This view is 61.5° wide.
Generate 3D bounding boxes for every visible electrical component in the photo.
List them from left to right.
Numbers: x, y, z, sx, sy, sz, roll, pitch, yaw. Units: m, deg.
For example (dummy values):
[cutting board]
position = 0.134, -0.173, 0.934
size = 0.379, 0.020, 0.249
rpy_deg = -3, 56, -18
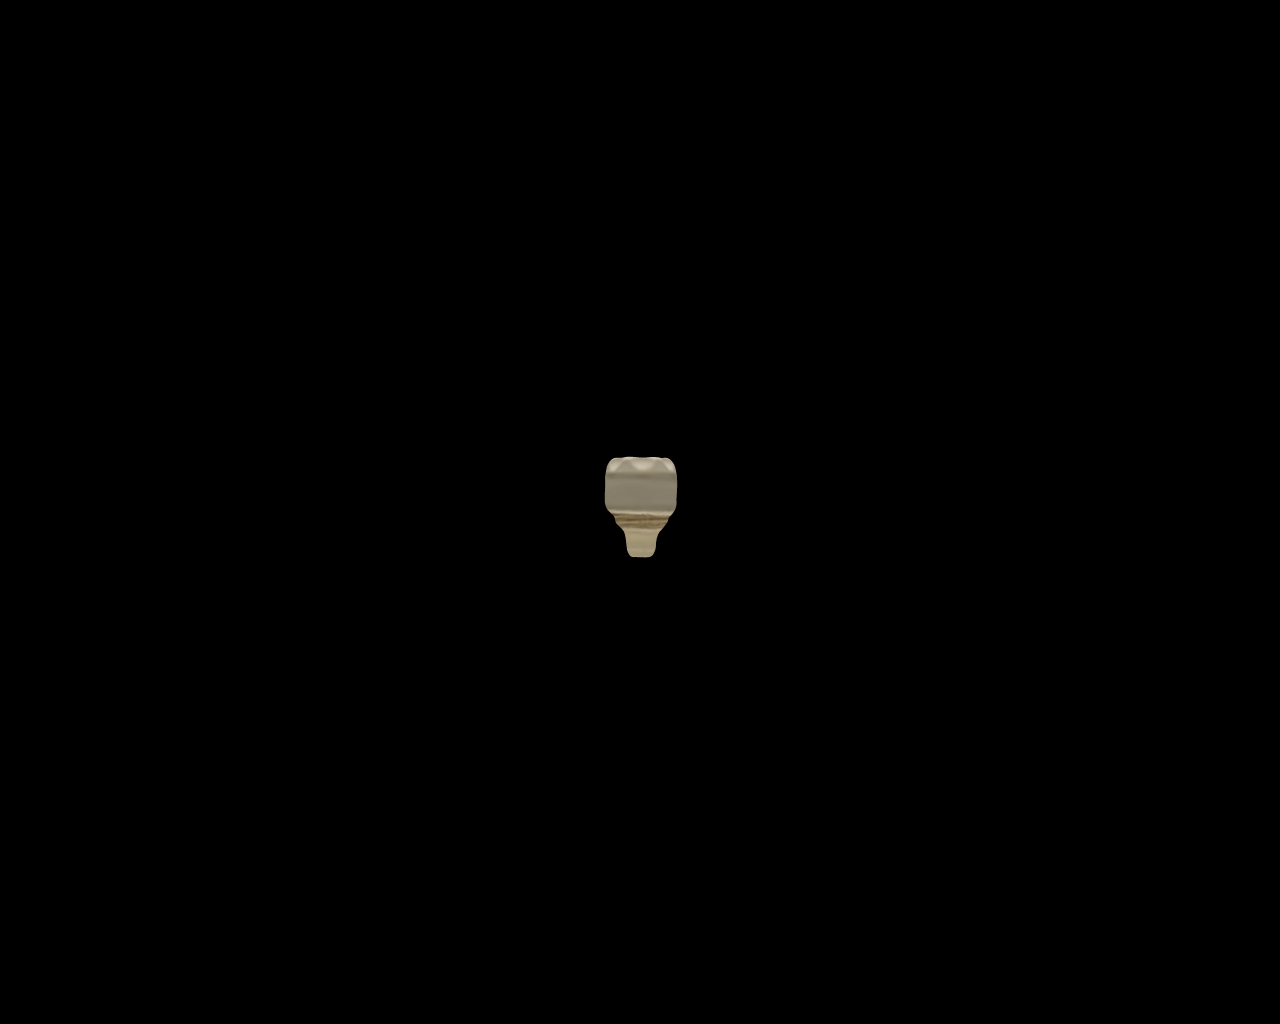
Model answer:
[electrical component]
position = 0.001, -0.003, 0.650
size = 0.043, 0.062, 0.043
rpy_deg = 0, 0, 0
